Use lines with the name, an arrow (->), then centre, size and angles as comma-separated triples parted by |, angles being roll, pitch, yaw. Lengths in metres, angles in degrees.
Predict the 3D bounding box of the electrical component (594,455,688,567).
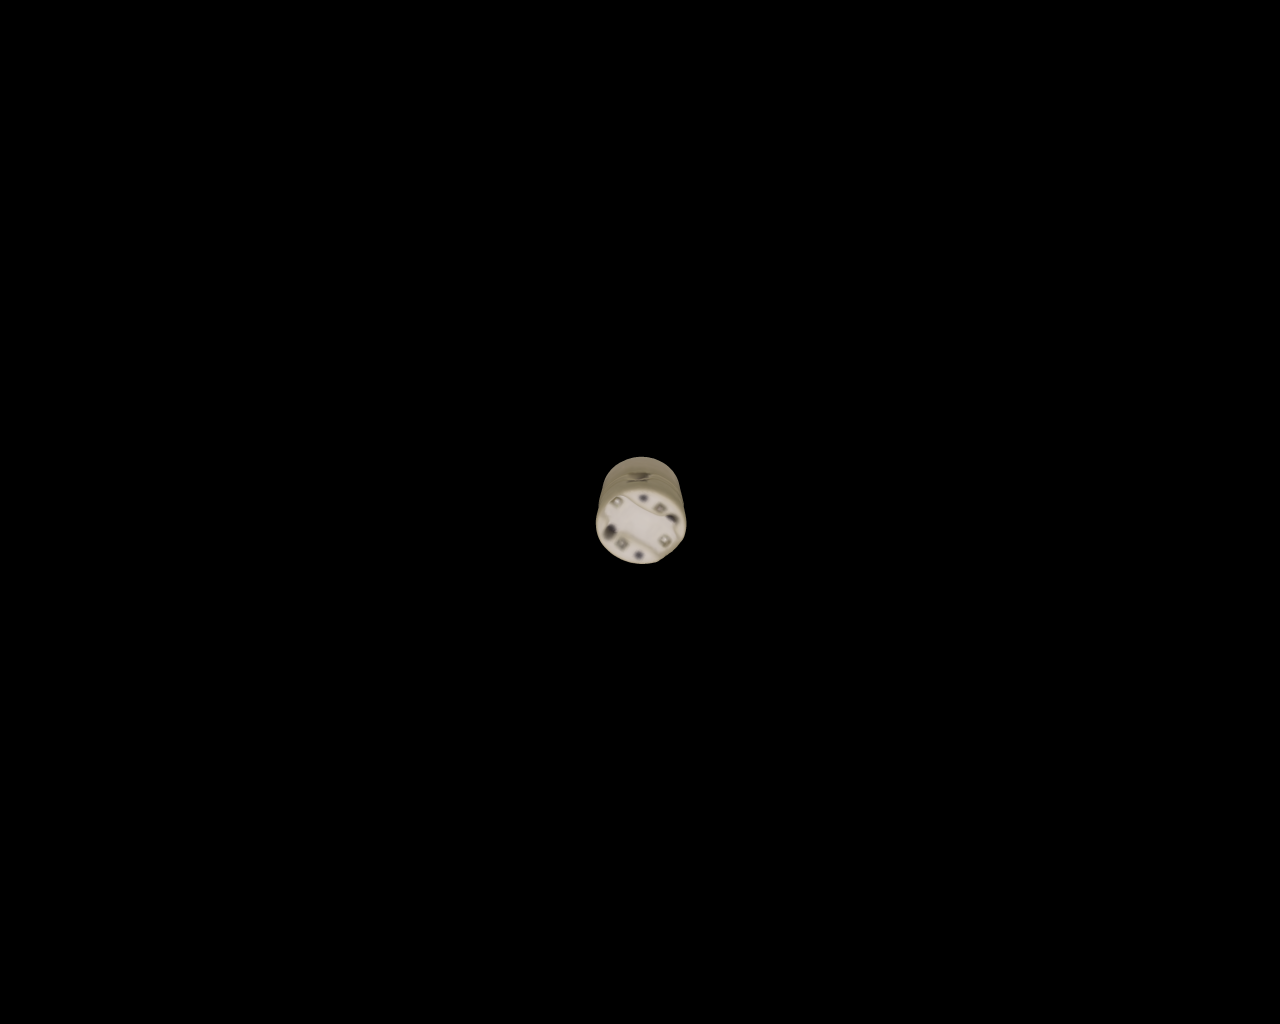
electrical component -> 0.001, -0.003, 0.650 | 0.055, 0.055, 0.047 | 0, 30, 0
